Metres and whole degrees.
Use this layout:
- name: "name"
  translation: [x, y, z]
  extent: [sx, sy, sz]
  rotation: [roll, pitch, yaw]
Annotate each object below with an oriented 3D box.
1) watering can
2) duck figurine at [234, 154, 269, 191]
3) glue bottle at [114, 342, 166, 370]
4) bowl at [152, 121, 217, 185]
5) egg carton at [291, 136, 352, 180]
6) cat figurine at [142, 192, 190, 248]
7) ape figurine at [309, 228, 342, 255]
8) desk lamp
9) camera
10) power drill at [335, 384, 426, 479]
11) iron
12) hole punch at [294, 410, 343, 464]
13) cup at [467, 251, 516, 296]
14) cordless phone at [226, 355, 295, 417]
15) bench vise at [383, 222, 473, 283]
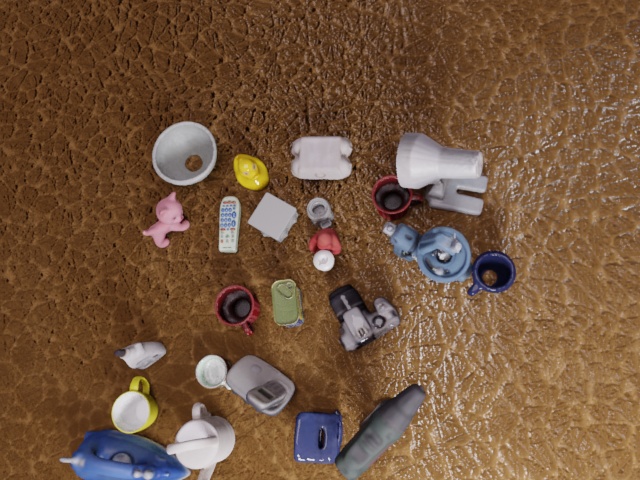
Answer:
- name: "watering can"
  translation: [-0.252, 0.437, 1.209]
  extent: [0.101, 0.194, 0.172]
  rotation: [-31, 74, 1]
- name: "duck figurine"
  translation: [-0.176, -0.176, 1.402]
  extent: [0.077, 0.086, 0.104]
  rotation: [-42, 74, -3]
- name: "glue bottle"
  translation: [-0.414, 0.257, 1.288]
  extent: [0.078, 0.173, 0.037]
  rotation: [-35, 74, -1]
- name: "bowl"
  translation: [-0.330, -0.208, 1.439]
  extent: [0.167, 0.075, 0.167]
  rotation: [-2, 76, 8]
- name: "egg carton"
  translation: [0.004, -0.198, 1.389]
  extent: [0.150, 0.069, 0.107]
  rotation: [0, 77, 9]
- name: "cat figurine"
  translation: [-0.375, -0.051, 1.386]
  extent: [0.128, 0.118, 0.067]
  rotation: [-43, 74, -3]
- name: "ape figurine"
  translation: [0.012, 0.005, 1.327]
  extent: [0.077, 0.092, 0.076]
  rotation: [23, 81, 13]
- name: "desk lamp"
  translation: [0.272, -0.149, 1.261]
  extent: [0.203, 0.214, 0.118]
  rotation: [11, 78, 11]
- name: "camera"
  translation: [0.089, 0.160, 1.273]
  extent: [0.143, 0.101, 0.136]
  rotation: [-31, 74, 1]
- name: "power drill"
  translation: [0.127, 0.378, 1.158]
  extent: [0.075, 0.208, 0.230]
  rotation: [42, 86, 16]
- name: "iron"
  translation: [-0.426, 0.492, 1.250]
  extent: [0.258, 0.141, 0.119]
  rotation: [7, 78, 10]
- name: "hole punch"
  translation: [-0.003, 0.421, 1.229]
  extent: [0.101, 0.091, 0.109]
  rotation: [1, 77, 9]
- name: "cup"
  translation: [0.365, 0.086, 1.252]
  extent: [0.118, 0.095, 0.091]
  rotation: [-43, 74, -3]
- name: "cordless phone"
  translation: [-0.140, 0.313, 1.227]
  extent: [0.147, 0.185, 0.094]
  rotation: [29, 82, 14]
- name: "bench vise"
  translation: [0.228, 0.022, 1.223]
  extent: [0.207, 0.220, 0.121]
  rotation: [9, 78, 11]
